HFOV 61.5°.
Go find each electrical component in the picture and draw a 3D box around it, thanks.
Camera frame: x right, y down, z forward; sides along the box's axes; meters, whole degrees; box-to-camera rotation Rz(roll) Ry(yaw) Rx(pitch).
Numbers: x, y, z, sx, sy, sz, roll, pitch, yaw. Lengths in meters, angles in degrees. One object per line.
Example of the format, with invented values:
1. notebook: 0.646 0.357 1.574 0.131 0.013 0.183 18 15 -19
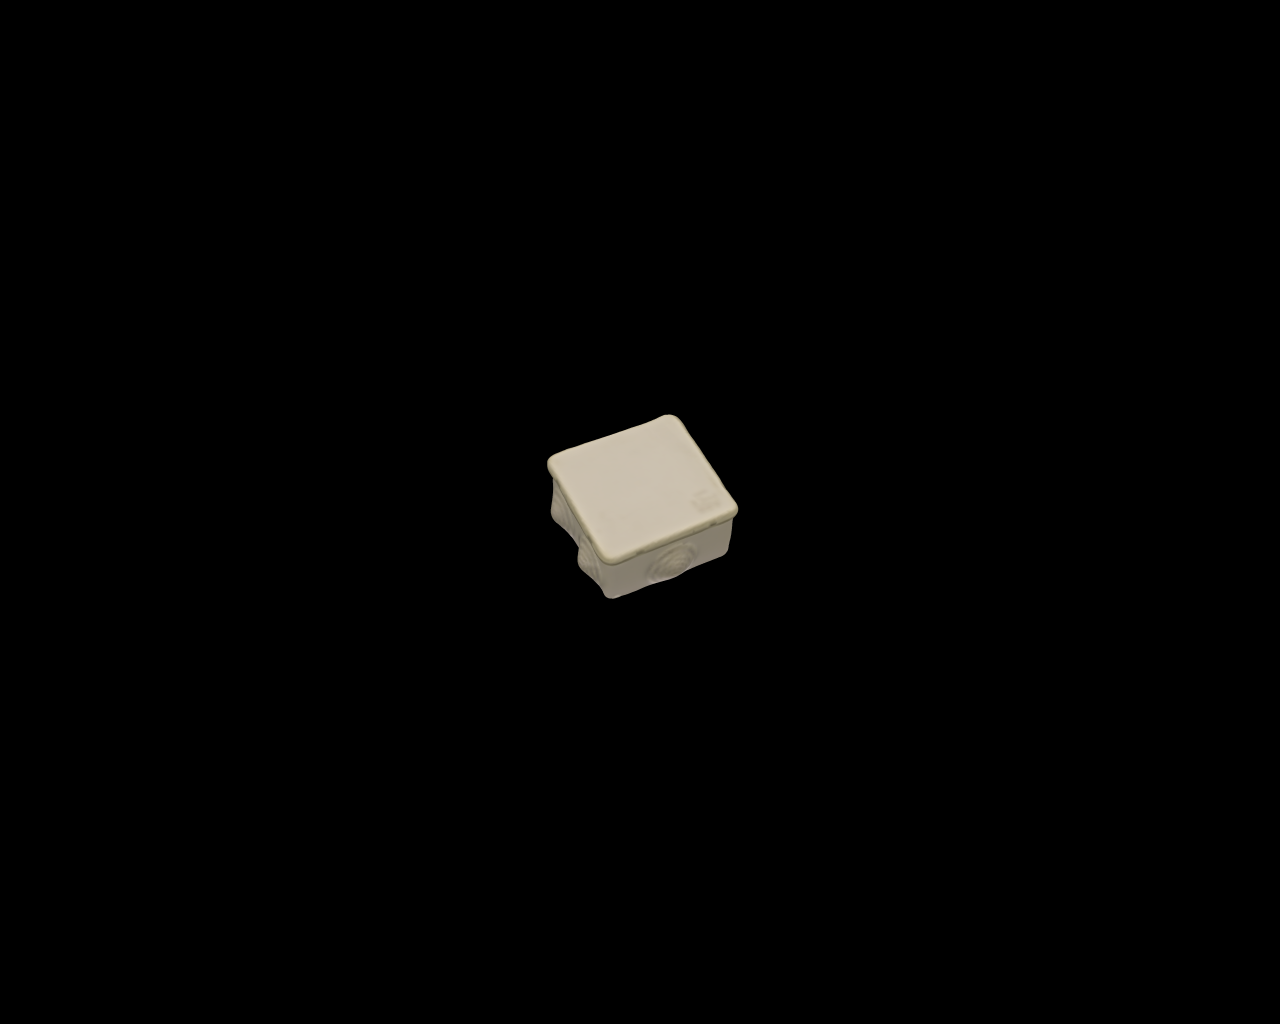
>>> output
1. electrical component: 0.001 -0.003 0.650 0.100 0.100 0.048 -21 -36 -16
